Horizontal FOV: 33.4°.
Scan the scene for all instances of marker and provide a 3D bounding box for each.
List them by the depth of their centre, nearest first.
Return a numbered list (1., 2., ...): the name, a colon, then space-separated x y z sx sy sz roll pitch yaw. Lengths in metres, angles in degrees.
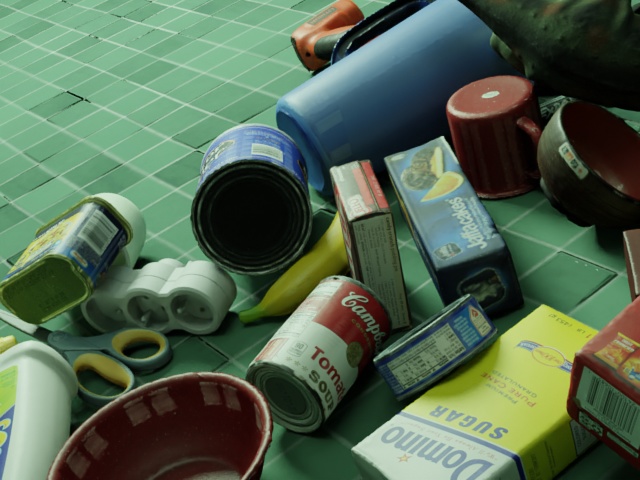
1. marker: 0.224 -0.127 1.042 0.121 0.020 0.020 -22 31 -6

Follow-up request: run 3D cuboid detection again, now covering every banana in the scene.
1. banana: 0.006 0.005 0.932 0.070 0.037 0.197 8 40 36

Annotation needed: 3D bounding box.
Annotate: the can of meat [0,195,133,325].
1. can of meat: -0.223 0.020 0.928 0.102 0.057 0.083 -28 24 33

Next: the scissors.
1. scissors: -0.204 0.082 0.922 0.096 0.016 0.202 -29 40 -27

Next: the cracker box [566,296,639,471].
1. cracker box: 0.273 0.072 0.615 0.213 0.072 0.164 -35 53 -26

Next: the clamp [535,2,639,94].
1. clamp: 0.285 -0.196 1.100 0.171 0.039 0.120 -13 29 10

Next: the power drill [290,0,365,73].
1. power drill: 0.063 -0.252 1.249 0.184 0.057 0.188 -37 22 -20

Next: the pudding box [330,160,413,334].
1. pudding box: 0.040 0.006 0.839 0.039 0.113 0.090 -15 31 0

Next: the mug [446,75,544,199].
1. mug: 0.166 -0.091 0.956 0.093 0.081 0.117 -27 32 -14

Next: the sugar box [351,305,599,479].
1. sugar box: 0.117 0.117 0.687 0.176 0.048 0.093 -32 33 -23

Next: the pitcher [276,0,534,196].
1. pitcher: 0.076 -0.152 1.057 0.242 0.145 0.149 -30 12 -13

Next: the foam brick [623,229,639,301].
1. foam brick: 0.245 0.032 0.748 0.053 0.051 0.078 -8 33 14

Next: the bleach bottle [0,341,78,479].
1. bleach bottle: -0.219 0.181 0.744 0.102 0.068 0.251 -34 32 7

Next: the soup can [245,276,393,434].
1. soup can: 0.000 0.083 0.783 0.069 0.068 0.102 6 39 36

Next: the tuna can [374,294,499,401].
1. tuna can: 0.080 0.074 0.743 0.086 0.034 0.086 -35 -4 -3

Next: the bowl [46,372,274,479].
1. bowl: -0.101 0.162 0.723 0.162 0.055 0.162 -14 31 8

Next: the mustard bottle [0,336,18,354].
1. mustard bottle: -0.344 0.132 0.900 0.191 0.058 0.096 -27 23 -14

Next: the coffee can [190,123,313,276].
1. coffee can: -0.059 -0.039 0.948 0.103 0.103 0.140 -17 18 3
